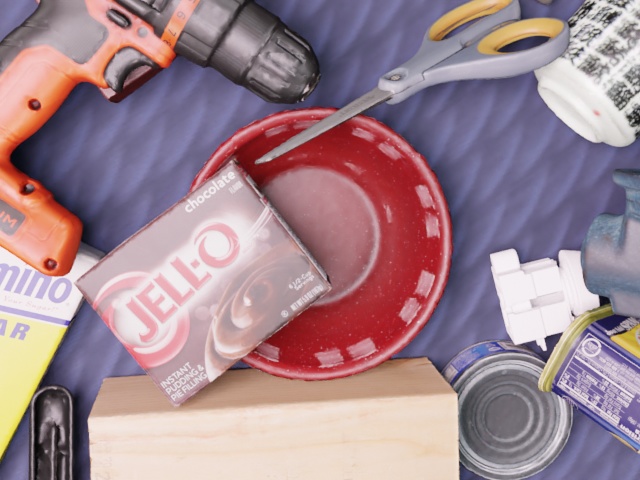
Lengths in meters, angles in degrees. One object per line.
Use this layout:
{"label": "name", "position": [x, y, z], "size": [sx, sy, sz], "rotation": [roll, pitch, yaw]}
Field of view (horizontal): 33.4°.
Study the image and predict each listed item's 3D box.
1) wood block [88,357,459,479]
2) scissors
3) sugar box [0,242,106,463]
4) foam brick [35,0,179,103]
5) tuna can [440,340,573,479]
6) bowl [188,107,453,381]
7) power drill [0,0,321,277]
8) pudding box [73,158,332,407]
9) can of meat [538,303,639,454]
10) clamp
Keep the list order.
{"label": "wood block", "position": [-0.028, 0.129, 0.639], "size": [0.206, 0.091, 0.090], "rotation": [-3, 97, -5]}
{"label": "scissors", "position": [0.063, -0.087, 0.596], "size": [0.201, 0.096, 0.016], "rotation": [-42, 132, -31]}
{"label": "sugar box", "position": [-0.209, 0.068, 0.639], "size": [0.093, 0.048, 0.176], "rotation": [26, 95, -8]}
{"label": "foam brick", "position": [-0.123, -0.126, 0.620], "size": [0.051, 0.053, 0.078], "rotation": [-35, 99, -1]}
{"label": "tuna can", "position": [0.116, 0.109, 0.679], "size": [0.086, 0.034, 0.086], "rotation": [-1, 96, -5]}
{"label": "bowl", "position": [-0.004, 0.001, 0.644], "size": [0.162, 0.055, 0.162], "rotation": [-1, 96, -5]}
{"label": "power drill", "position": [-0.117, -0.076, 0.572], "size": [0.184, 0.057, 0.187], "rotation": [34, 90, -4]}
{"label": "pudding box", "position": [-0.064, 0.023, 0.593], "size": [0.113, 0.039, 0.090], "rotation": [-38, 99, 1]}
{"label": "can of meat", "position": [0.193, 0.083, 0.633], "size": [0.084, 0.101, 0.057], "rotation": [36, 116, 30]}
{"label": "clamp", "position": [-0.152, 0.212, 0.611], "size": [0.036, 0.165, 0.210], "rotation": [1, 121, -22]}
